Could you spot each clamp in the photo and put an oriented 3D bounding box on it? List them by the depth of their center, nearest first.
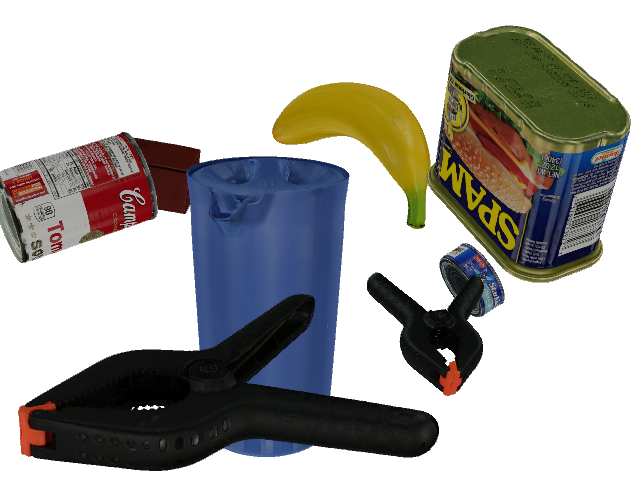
[{"bbox_3d":[-0.061,0.081,0.593,0.209,0.036,0.165,-5,24,-18],"label":"clamp"},{"bbox_3d":[0.123,0.083,1.044,0.120,0.039,0.171,-9,38,-10],"label":"clamp"}]

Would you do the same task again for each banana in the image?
[{"bbox_3d":[0.021,-0.074,0.725,0.037,0.070,0.198,22,9,-34],"label":"banana"}]

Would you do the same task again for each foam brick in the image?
[{"bbox_3d":[-0.167,-0.067,1.095,0.078,0.051,0.053,10,32,3],"label":"foam brick"}]

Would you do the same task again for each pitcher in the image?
[{"bbox_3d":[-0.040,0.051,0.914,0.149,0.243,0.145,-5,18,-22],"label":"pitcher"}]

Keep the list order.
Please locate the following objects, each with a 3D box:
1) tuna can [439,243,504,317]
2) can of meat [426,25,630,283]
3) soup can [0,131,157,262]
[{"bbox_3d":[0.179,0.048,1.272,0.033,0.086,0.086,-32,8,-14],"label":"tuna can"},{"bbox_3d":[0.100,-0.044,0.525,0.057,0.084,0.102,-18,47,-21],"label":"can of meat"},{"bbox_3d":[-0.177,-0.031,0.767,0.102,0.068,0.069,-21,8,-23],"label":"soup can"}]
